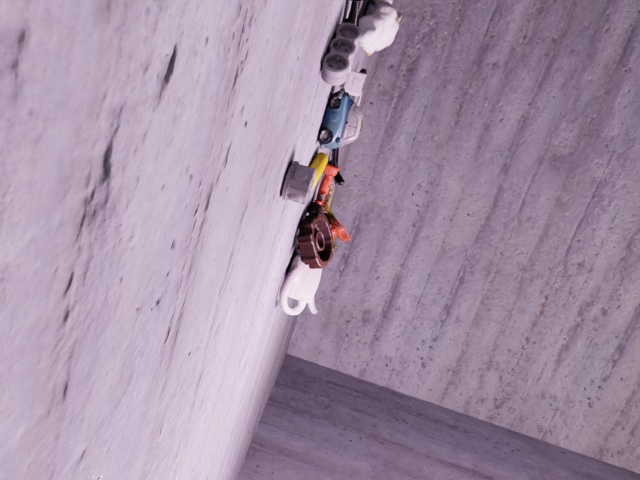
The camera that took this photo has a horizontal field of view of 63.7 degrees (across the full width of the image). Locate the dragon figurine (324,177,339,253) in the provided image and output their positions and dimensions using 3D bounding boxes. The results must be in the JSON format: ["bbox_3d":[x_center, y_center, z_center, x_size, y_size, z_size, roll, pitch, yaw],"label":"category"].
[{"bbox_3d":[0.006,-0.100,1.991,0.246,0.122,0.404,-114,-149,-67],"label":"dragon figurine"}]

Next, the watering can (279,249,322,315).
[{"bbox_3d":[-0.049,0.149,1.756,0.226,0.104,0.344,-71,159,-6],"label":"watering can"}]

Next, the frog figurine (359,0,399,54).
[{"bbox_3d":[0.157,-0.572,1.393,0.135,0.122,0.163,-52,-163,23],"label":"frog figurine"}]
